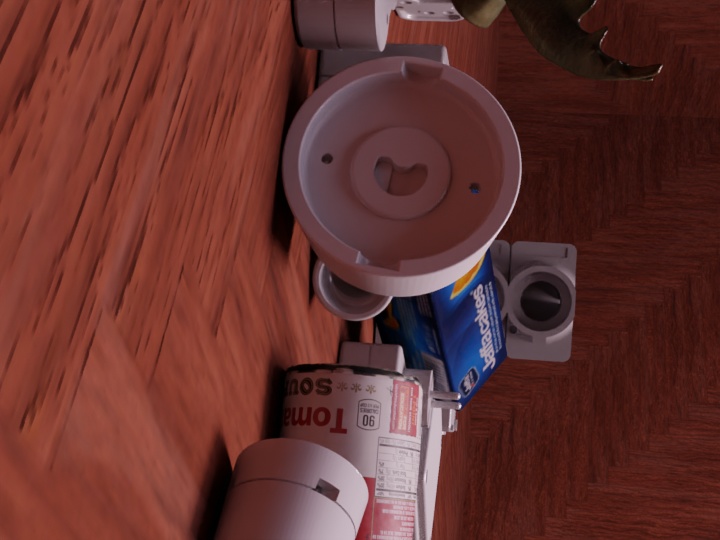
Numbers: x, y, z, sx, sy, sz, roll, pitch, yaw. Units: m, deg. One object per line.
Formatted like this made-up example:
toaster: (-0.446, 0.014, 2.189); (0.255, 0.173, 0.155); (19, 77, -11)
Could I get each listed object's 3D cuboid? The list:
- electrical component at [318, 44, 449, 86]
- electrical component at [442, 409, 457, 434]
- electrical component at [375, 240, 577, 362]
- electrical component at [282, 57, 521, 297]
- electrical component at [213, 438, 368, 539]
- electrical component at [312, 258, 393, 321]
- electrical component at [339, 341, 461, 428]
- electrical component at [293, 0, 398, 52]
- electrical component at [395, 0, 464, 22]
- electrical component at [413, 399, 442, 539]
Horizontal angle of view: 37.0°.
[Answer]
electrical component: (0.012, -0.076, 0.571); (0.047, 0.066, 0.076); (48, 46, -78)
electrical component: (0.054, 0.104, 0.934); (0.061, 0.061, 0.096); (46, 48, -78)
electrical component: (0.091, 0.021, 0.844); (0.062, 0.150, 0.089); (4, 89, -83)
electrical component: (0.019, -0.039, 0.512); (0.060, 0.108, 0.108); (86, 9, -72)
electrical component: (-0.029, 0.101, 0.416); (0.047, 0.055, 0.055); (-72, 164, -46)
electrical component: (0.000, 0.000, 0.594); (0.055, 0.045, 0.045); (-58, 150, -76)
electrical component: (0.027, 0.081, 0.692); (0.065, 0.077, 0.047); (76, 19, -63)
electrical component: (0.016, -0.157, 0.540); (0.138, 0.074, 0.052); (-77, 167, -48)
electrical component: (0.053, -0.229, 0.819); (0.095, 0.054, 0.059); (-3, 97, -81)
electrical component: (0.026, 0.133, 0.776); (0.108, 0.056, 0.108); (84, 13, -47)
